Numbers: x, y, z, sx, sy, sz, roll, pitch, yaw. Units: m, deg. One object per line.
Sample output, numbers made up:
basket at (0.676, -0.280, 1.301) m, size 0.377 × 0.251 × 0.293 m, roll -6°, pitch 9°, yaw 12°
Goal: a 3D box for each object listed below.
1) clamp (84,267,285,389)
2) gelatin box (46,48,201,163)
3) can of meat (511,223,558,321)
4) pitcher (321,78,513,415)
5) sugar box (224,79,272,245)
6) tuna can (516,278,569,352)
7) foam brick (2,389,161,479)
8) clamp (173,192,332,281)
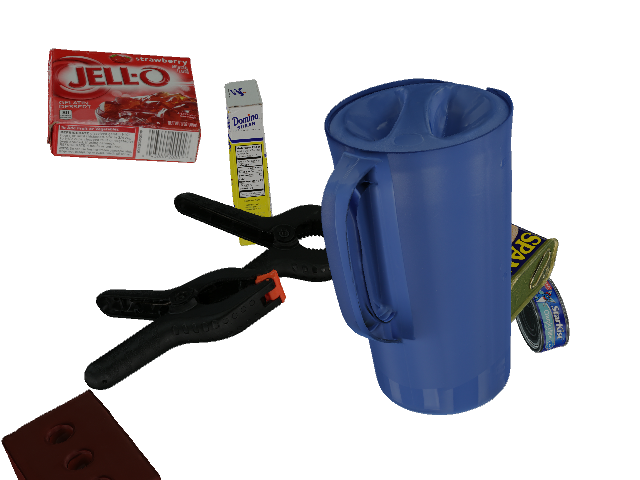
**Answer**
clamp at (-0.115, 0.067, 0.869) m, size 0.171 × 0.039 × 0.120 m, roll -14°, pitch 37°, yaw 13°
gelatin box at (-0.121, -0.083, 0.652) m, size 0.089 × 0.073 × 0.030 m, roll 2°, pitch -45°, yaw -16°
can of meat at (0.165, 0.023, 1.018) m, size 0.084 × 0.057 × 0.101 m, roll 26°, pitch 45°, yaw 27°
pitcher at (0.077, 0.013, 0.799) m, size 0.149 × 0.243 × 0.145 m, roll -10°, pitch 28°, yaw -3°
sugar box at (-0.086, -0.092, 1.265) m, size 0.048 × 0.176 × 0.093 m, roll -8°, pitch 26°, yaw -4°
tuna can at (0.248, 0.083, 1.207) m, size 0.033 × 0.086 × 0.086 m, roll -15°, pitch 2°, yaw -7°
foam brick at (-0.114, 0.124, 0.528) m, size 0.052 × 0.051 × 0.078 m, roll -28°, pitch 42°, yaw -25°
clamp at (-0.041, 0.013, 1.067) m, size 0.210 × 0.164 × 0.036 m, roll -1°, pitch -42°, yaw -7°
